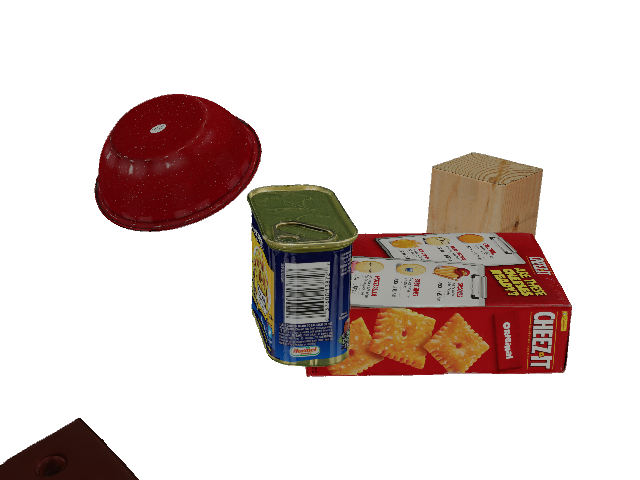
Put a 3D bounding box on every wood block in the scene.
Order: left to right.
[{"bbox_3d":[0.173,0.019,1.164,0.090,0.206,0.090,18,25,35],"label":"wood block"}]

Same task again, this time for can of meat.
[{"bbox_3d":[-0.013,0.021,0.671,0.057,0.084,0.102,-3,22,-11],"label":"can of meat"}]

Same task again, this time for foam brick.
[{"bbox_3d":[-0.109,0.133,0.494,0.052,0.051,0.078,-30,43,-29],"label":"foam brick"}]

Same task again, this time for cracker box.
[{"bbox_3d":[0.092,0.053,0.928,0.213,0.072,0.164,0,22,0],"label":"cracker box"}]

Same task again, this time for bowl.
[{"bbox_3d":[-0.138,-0.083,0.967,0.162,0.162,0.055,0,-43,19],"label":"bowl"}]
